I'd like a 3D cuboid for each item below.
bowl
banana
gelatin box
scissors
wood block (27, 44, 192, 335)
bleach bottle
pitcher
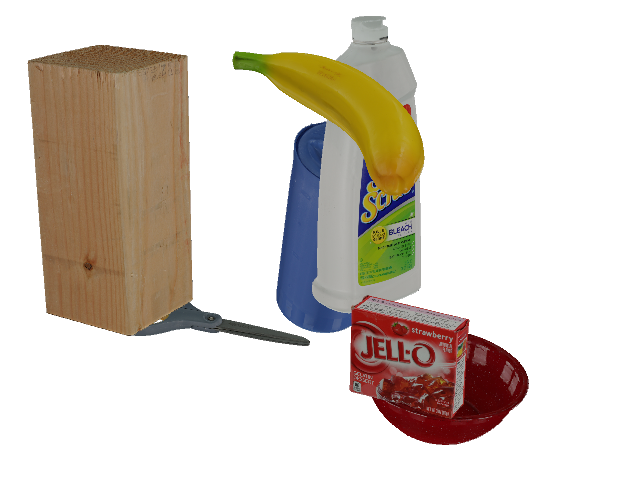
[{"bbox_3d":[0.114,0.145,1.016,0.162,0.055,0.162,3,25,-1],"label":"bowl"},{"bbox_3d":[0.017,-0.077,0.666,0.069,0.037,0.198,-18,36,-25],"label":"banana"},{"bbox_3d":[0.066,0.088,0.811,0.089,0.073,0.030,12,24,26],"label":"gelatin box"},{"bbox_3d":[-0.112,0.067,1.030,0.201,0.016,0.096,3,33,-4],"label":"scissors"},{"bbox_3d":[-0.163,-0.043,0.845,0.091,0.206,0.090,12,23,26],"label":"wood block"},{"bbox_3d":[0.039,-0.068,0.940,0.102,0.251,0.068,-15,24,-31],"label":"bleach bottle"},{"bbox_3d":[0.022,-0.003,1.224,0.145,0.243,0.149,17,40,6],"label":"pitcher"}]
